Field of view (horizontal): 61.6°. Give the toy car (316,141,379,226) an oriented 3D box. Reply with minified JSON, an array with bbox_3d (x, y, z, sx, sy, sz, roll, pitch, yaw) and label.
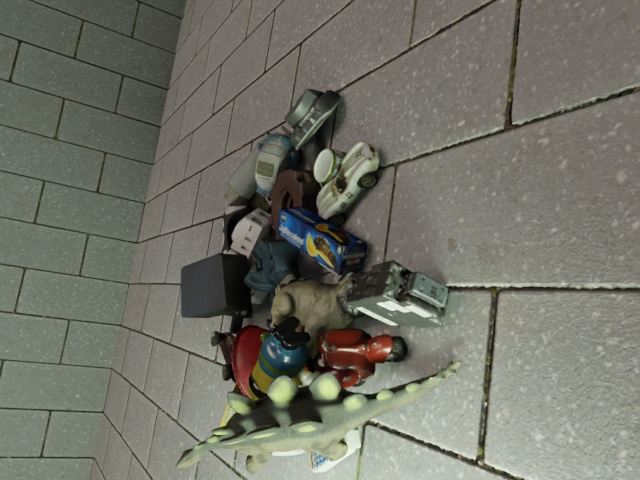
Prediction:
[{"bbox_3d":[0.048,-0.102,1.042,0.201,0.056,0.073,-51,38,38],"label":"toy car"}]

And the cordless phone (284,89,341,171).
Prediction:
[{"bbox_3d":[-0.001,-0.224,1.183,0.146,0.088,0.184,-41,55,46],"label":"cordless phone"}]

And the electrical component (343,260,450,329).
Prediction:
[{"bbox_3d":[0.117,0.082,0.775,0.134,0.115,0.058,-20,48,56],"label":"electrical component"}]

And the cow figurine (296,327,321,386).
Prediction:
[{"bbox_3d":[-0.027,0.258,0.996,0.127,0.085,0.195,-61,29,31],"label":"cow figurine"}]

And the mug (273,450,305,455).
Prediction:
[{"bbox_3d":[-0.063,0.363,1.033,0.107,0.080,0.109,-9,62,49],"label":"mug"}]

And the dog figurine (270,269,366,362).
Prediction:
[{"bbox_3d":[0.008,0.095,0.947,0.172,0.121,0.190,42,119,14],"label":"dog figurine"}]

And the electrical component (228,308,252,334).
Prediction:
[{"bbox_3d":[-0.212,0.180,1.373,0.048,0.075,0.119,-11,72,58],"label":"electrical component"}]

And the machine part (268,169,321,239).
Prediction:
[{"bbox_3d":[-0.056,-0.073,1.190,0.179,0.056,0.179,-5,84,60],"label":"machine part"}]

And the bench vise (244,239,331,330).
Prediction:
[{"bbox_3d":[-0.088,0.105,1.141,0.224,0.129,0.240,28,119,53],"label":"bench vise"}]

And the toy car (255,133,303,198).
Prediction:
[{"bbox_3d":[-0.113,-0.176,1.282,0.109,0.103,0.161,19,101,17],"label":"toy car"}]

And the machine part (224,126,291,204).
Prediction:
[{"bbox_3d":[-0.159,-0.189,1.384,0.243,0.079,0.079,-47,36,12],"label":"machine part"}]

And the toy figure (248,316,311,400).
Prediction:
[{"bbox_3d":[-0.070,0.206,0.894,0.082,0.089,0.180,-104,21,-44],"label":"toy figure"}]

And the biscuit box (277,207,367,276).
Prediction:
[{"bbox_3d":[-0.002,-0.003,1.022,0.203,0.063,0.059,31,119,44],"label":"biscuit box"}]

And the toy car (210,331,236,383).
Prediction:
[{"bbox_3d":[-0.206,0.277,1.304,0.053,0.089,0.202,-69,28,18],"label":"toy car"}]

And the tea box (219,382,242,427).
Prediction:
[{"bbox_3d":[-0.151,0.332,1.129,0.169,0.068,0.098,-63,-8,-80],"label":"tea box"}]

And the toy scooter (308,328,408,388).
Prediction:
[{"bbox_3d":[0.038,0.187,0.858,0.184,0.135,0.075,-42,46,48],"label":"toy scooter"}]

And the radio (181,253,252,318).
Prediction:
[{"bbox_3d":[-0.251,0.111,1.265,0.230,0.073,0.131,-18,73,49],"label":"radio"}]

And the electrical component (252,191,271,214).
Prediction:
[{"bbox_3d":[-0.136,-0.109,1.394,0.078,0.045,0.102,54,134,19],"label":"electrical component"}]

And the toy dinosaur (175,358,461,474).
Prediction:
[{"bbox_3d":[-0.014,0.266,0.806,0.472,0.198,0.105,-21,58,8],"label":"toy dinosaur"}]

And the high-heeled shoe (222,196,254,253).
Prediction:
[{"bbox_3d":[-0.213,-0.010,1.452,0.248,0.086,0.145,-65,35,28],"label":"high-heeled shoe"}]
